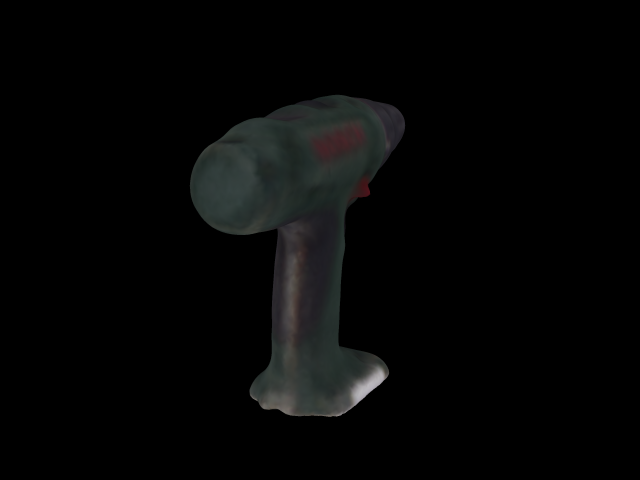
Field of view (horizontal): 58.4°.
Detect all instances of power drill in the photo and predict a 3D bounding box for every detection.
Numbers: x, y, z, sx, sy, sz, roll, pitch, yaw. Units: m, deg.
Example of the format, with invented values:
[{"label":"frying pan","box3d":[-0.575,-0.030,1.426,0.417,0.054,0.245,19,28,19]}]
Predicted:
[{"label":"power drill","box3d":[0.004,0.001,0.400,0.075,0.208,0.230,4,8,28]}]
